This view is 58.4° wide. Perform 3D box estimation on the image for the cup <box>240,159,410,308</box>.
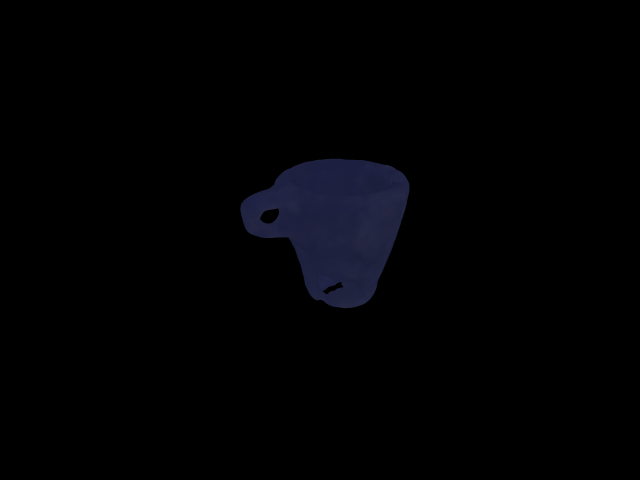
[{"bbox_3d":[0.004,0.001,0.400,0.118,0.095,0.091,-12,27,-24],"label":"cup"}]
